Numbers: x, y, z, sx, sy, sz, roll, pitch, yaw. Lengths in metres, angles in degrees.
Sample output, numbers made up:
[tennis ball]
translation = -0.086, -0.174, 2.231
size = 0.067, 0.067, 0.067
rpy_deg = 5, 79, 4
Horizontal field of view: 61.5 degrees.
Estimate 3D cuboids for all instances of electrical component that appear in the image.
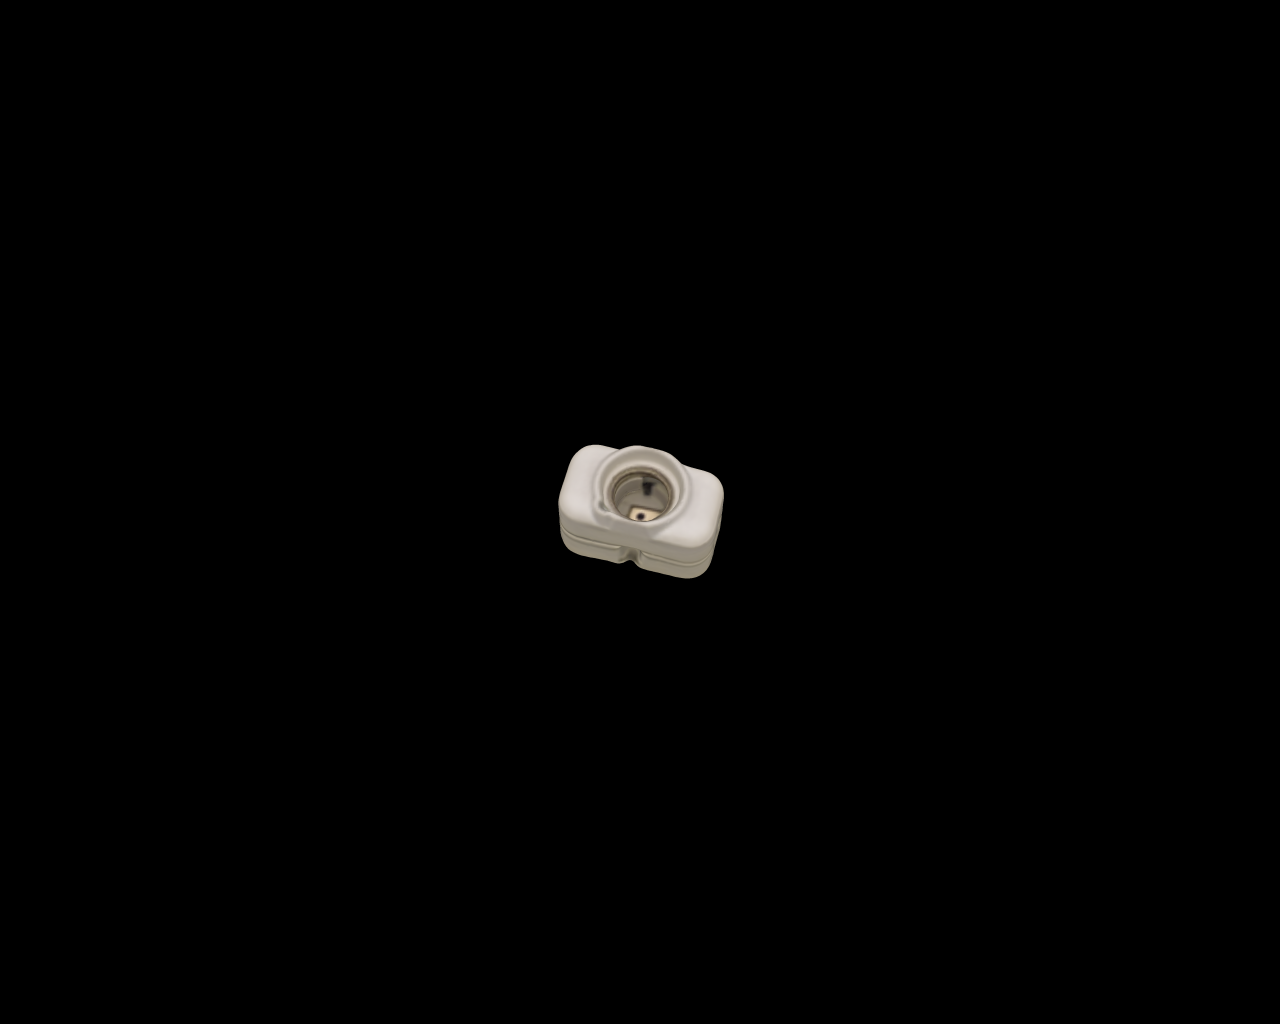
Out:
[electrical component]
translation = 0.001, -0.003, 0.650
size = 0.095, 0.054, 0.059
rpy_deg = 14, -26, 7
